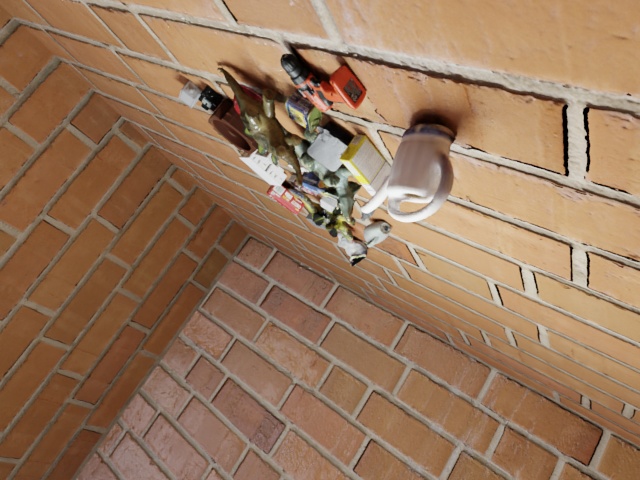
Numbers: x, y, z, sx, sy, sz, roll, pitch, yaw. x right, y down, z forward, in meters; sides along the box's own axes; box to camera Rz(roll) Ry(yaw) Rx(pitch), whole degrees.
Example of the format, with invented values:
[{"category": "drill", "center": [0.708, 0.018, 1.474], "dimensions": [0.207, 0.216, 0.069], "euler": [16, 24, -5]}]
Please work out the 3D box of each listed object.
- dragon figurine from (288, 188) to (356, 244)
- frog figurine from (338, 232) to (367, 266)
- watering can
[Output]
[{"category": "dragon figurine", "center": [0.007, -0.113, 2.235], "dimensions": [0.407, 0.122, 0.244], "euler": [38, 176, -16]}, {"category": "frog figurine", "center": [0.154, 0.026, 2.455], "dimensions": [0.136, 0.122, 0.162], "euler": [40, -154, -63]}, {"category": "watering can", "center": [0.199, -0.151, 1.190], "dimensions": [0.103, 0.225, 0.348], "euler": [20, 175, -23]}]
